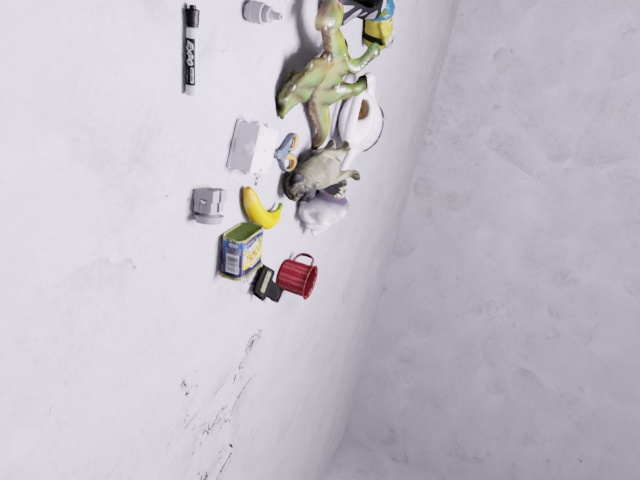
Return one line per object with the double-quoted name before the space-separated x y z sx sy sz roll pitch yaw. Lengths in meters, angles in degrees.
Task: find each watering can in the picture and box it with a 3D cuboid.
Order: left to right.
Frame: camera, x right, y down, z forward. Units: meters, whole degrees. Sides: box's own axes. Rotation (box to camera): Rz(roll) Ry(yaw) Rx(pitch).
"watering can" 0.102 -0.292 1.451 0.225 0.104 0.346 -6 111 -74

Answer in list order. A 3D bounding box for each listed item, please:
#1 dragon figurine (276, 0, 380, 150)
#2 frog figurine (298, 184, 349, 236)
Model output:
"dragon figurine" -0.012 -0.326 1.103 0.246 0.123 0.401 -28 150 -43
"frog figurine" 0.004 -0.067 1.341 0.138 0.125 0.156 -6 127 -37
